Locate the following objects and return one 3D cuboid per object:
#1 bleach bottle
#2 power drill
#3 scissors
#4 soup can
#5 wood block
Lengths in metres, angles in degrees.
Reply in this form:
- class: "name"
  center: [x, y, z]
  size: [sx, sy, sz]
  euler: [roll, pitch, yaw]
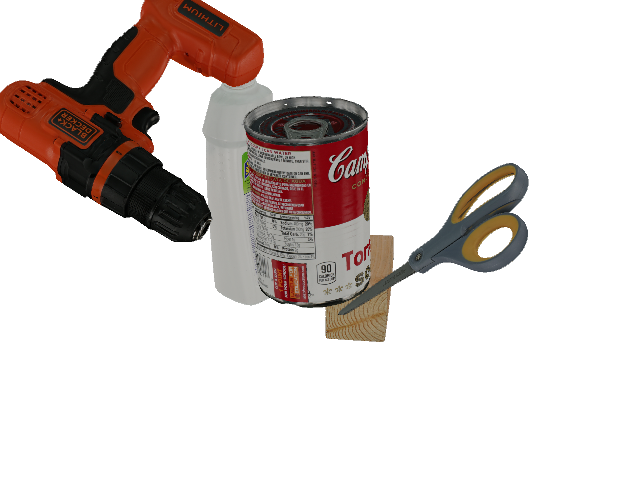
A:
- class: "bleach bottle"
  center: [-0.067, -0.063, 1.054]
  size: [0.068, 0.251, 0.102]
  euler: [22, 41, 31]
- class: "power drill"
  center: [-0.123, -0.101, 0.810]
  size: [0.184, 0.187, 0.057]
  euler: [33, -33, 8]
- class: "scissors"
  center: [0.090, 0.022, 0.833]
  size: [0.016, 0.202, 0.096]
  euler: [31, 24, -30]
- class: "soup can"
  center: [-0.006, -0.022, 0.599]
  size: [0.068, 0.102, 0.068]
  euler: [-2, 26, 1]
- class: "wood block"
  center: [0.063, 0.069, 1.645]
  size: [0.091, 0.090, 0.206]
  euler: [3, 22, 5]
